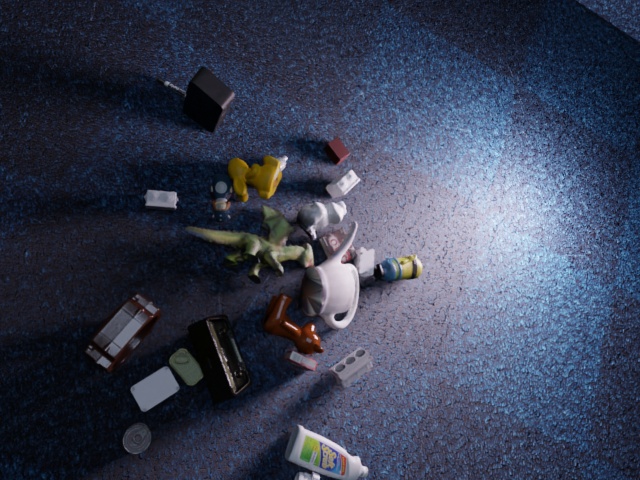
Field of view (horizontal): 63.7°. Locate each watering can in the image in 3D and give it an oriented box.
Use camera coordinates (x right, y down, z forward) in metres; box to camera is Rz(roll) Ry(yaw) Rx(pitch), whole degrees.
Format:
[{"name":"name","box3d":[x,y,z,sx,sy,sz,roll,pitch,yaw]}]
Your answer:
[{"name":"watering can","box3d":[0.041,0.113,1.629,0.224,0.104,0.348,1,89,-43]}]

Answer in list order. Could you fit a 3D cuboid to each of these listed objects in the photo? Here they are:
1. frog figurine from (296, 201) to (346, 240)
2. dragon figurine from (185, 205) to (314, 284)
[{"name":"frog figurine","box3d":[0.005,-0.085,1.692,0.160,0.135,0.124,-45,62,-6]},{"name":"dragon figurine","box3d":[-0.195,-0.009,1.641,0.409,0.120,0.248,32,49,-9]}]
